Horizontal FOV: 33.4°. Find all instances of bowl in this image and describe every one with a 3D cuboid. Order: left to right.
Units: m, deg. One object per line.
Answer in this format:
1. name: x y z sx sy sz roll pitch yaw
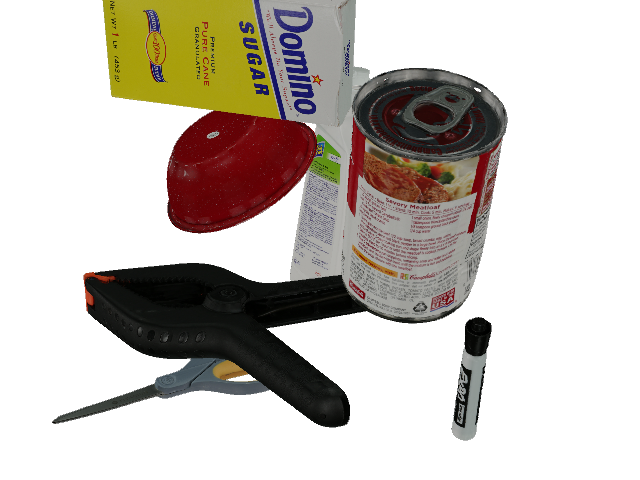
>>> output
1. bowl: -0.087 -0.081 1.006 0.162 0.055 0.162 -21 34 15

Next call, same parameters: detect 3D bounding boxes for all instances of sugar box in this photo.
1. sugar box: -0.065 -0.140 0.765 0.176 0.093 0.048 9 34 13

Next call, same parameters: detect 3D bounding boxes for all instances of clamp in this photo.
1. clamp: -0.049 0.045 0.680 0.210 0.036 0.164 12 27 22

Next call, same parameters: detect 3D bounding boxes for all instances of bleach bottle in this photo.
1. bleach bottle: 0.027 -0.061 1.163 0.067 0.251 0.103 -7 23 -39

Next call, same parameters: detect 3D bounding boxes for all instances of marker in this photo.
1. marker: 0.111 0.102 0.786 0.020 0.121 0.020 0 41 0

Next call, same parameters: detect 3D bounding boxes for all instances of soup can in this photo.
1. soup can: 0.046 -0.019 0.499 0.068 0.102 0.068 2 42 -2

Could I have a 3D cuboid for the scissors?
1. scissors: -0.123 0.109 0.897 0.201 0.016 0.096 -6 31 -11
